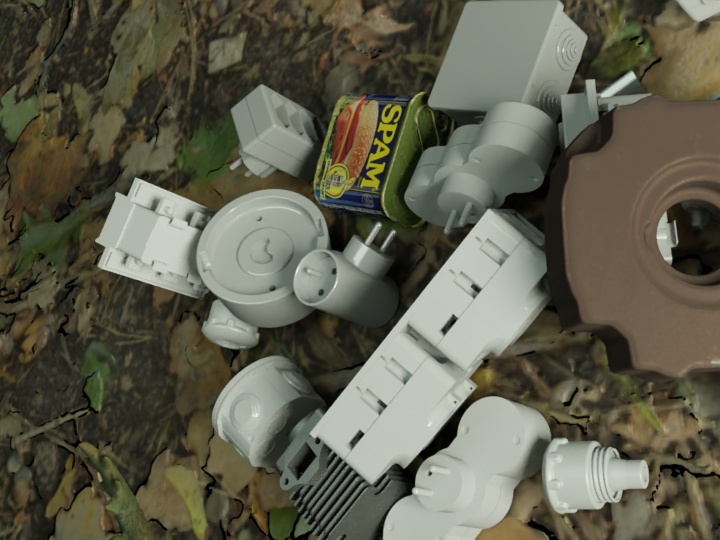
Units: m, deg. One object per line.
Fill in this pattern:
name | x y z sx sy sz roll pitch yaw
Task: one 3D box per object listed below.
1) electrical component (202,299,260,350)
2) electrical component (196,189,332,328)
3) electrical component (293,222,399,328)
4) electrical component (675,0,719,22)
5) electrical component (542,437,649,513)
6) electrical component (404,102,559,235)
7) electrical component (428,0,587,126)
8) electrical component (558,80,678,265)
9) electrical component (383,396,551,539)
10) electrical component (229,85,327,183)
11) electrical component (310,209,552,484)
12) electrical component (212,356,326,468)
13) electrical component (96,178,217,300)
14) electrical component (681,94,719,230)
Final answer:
electrical component | -0.104 0.034 0.909 0.048 0.048 0.062 -5 63 37
electrical component | -0.072 -0.005 0.873 0.108 0.060 0.108 -7 57 10
electrical component | 0.000 0.000 0.814 0.043 0.077 0.079 40 101 40
electrical component | 0.233 -0.212 0.709 0.062 0.061 0.096 -24 61 31
electrical component | 0.149 0.129 0.676 0.062 0.048 0.048 -7 71 29
electrical component | 0.077 -0.058 0.750 0.138 0.052 0.073 -27 35 59
electrical component | 0.109 -0.146 0.787 0.100 0.048 0.099 14 80 45
electrical component | 0.167 -0.052 0.703 0.063 0.078 0.121 -4 71 7
electrical component | 0.062 0.144 0.719 0.138 0.074 0.052 -54 50 11
electrical component | -0.077 -0.103 0.905 0.076 0.083 0.047 -35 57 25
electrical component | 0.060 0.051 0.720 0.060 0.105 0.186 40 103 11
electrical component | -0.070 0.111 0.832 0.051 0.080 0.080 41 102 34
electrical component | -0.152 -0.020 0.913 0.063 0.121 0.078 23 90 38
electrical component | 0.227 -0.065 0.677 0.043 0.043 0.081 18 87 41
